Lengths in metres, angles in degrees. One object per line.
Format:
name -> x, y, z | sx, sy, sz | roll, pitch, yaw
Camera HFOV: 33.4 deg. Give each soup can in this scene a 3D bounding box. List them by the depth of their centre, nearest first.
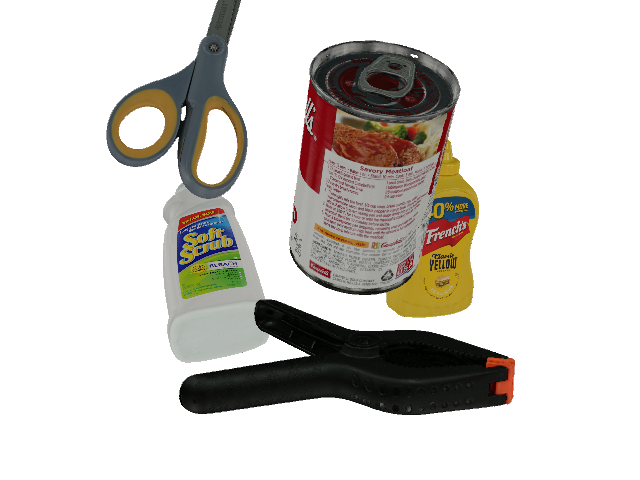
soup can -> 0.023, -0.033, 0.505 | 0.068, 0.102, 0.068 | 5, 38, -4

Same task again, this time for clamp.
clamp -> 0.025, 0.080, 0.728 | 0.210, 0.036, 0.164 | 2, 18, 8

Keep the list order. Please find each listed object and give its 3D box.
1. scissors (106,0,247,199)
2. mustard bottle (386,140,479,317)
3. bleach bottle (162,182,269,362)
scissors -> -0.089, -0.117, 0.692 | 0.096, 0.202, 0.016 | 1, -27, -12
mustard bottle -> 0.124, -0.015, 1.155 | 0.096, 0.192, 0.058 | -5, 19, -20
bleach bottle -> -0.126, 0.017, 1.114 | 0.102, 0.068, 0.251 | -10, 38, -11
